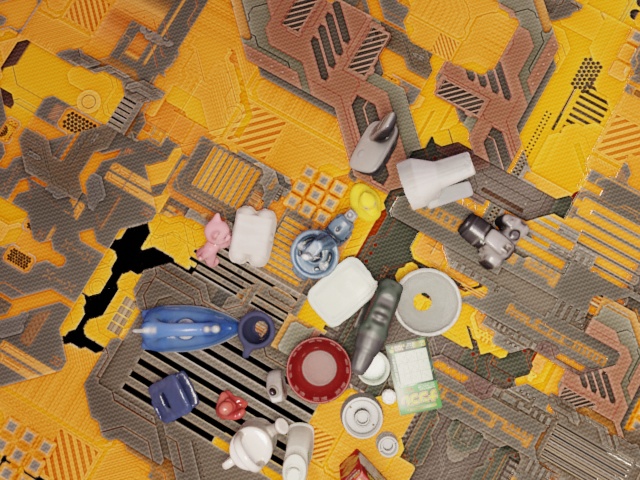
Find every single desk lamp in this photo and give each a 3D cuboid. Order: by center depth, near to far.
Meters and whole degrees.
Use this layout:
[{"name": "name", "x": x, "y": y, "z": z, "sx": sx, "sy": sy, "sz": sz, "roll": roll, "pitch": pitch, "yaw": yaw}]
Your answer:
[{"name": "desk lamp", "x": 0.282, "y": -0.147, "z": 1.386, "sx": 0.203, "sy": 0.213, "sz": 0.118, "roll": -18, "pitch": 83, "yaw": -1}]

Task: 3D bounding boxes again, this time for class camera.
[{"name": "camera", "x": 0.425, "y": -0.017, "z": 1.426, "sx": 0.137, "sy": 0.101, "sz": 0.143, "roll": 39, "pitch": 86, "yaw": 5}]

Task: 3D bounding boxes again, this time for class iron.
[{"name": "iron", "x": -0.317, "y": 0.215, "z": 1.390, "sx": 0.258, "sy": 0.141, "sz": 0.119, "roll": -2, "pitch": 84, "yaw": 1}]

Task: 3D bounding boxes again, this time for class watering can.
[{"name": "watering can", "x": -0.154, "y": 0.476, "z": 1.333, "sx": 0.101, "sy": 0.194, "sz": 0.173, "roll": 32, "pitch": 85, "yaw": 4}]

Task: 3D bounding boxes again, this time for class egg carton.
[{"name": "egg carton", "x": -0.169, "y": -0.009, "z": 1.449, "sx": 0.107, "sy": 0.069, "sz": 0.150, "roll": 9, "pitch": 84, "yaw": 2}]

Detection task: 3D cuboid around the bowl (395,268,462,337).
[{"name": "bowl", "x": 0.262, "y": 0.155, "z": 1.423, "sx": 0.167, "sy": 0.075, "sz": 0.167, "roll": 0, "pitch": 84, "yaw": 1}]

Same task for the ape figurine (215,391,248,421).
[{"name": "ape figurine", "x": -0.222, "y": 0.407, "z": 1.393, "sx": 0.076, "sy": 0.092, "sz": 0.078, "roll": -24, "pitch": 84, "yaw": -2}]

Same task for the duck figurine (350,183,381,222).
[{"name": "duck figurine", "x": 0.116, "y": -0.099, "z": 1.447, "sx": 0.077, "sy": 0.086, "sz": 0.104, "roll": -28, "pitch": 84, "yaw": -2}]

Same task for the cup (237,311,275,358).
[{"name": "cup", "x": -0.156, "y": 0.233, "z": 1.409, "sx": 0.091, "sy": 0.095, "sz": 0.118, "roll": 22, "pitch": 84, "yaw": 3}]

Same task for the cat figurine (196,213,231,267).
[{"name": "cat figurine", "x": -0.265, "y": 0.001, "z": 1.425, "sx": 0.067, "sy": 0.118, "sz": 0.128, "roll": 32, "pitch": 85, "yaw": 4}]

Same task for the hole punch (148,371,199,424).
[{"name": "hole punch", "x": -0.362, "y": 0.388, "z": 1.397, "sx": 0.101, "sy": 0.091, "sz": 0.108, "roll": -28, "pitch": 84, "yaw": -2}]

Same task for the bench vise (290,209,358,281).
[{"name": "bench vise", "x": 0.002, "y": 0.000, "z": 1.370, "sx": 0.121, "sy": 0.220, "sz": 0.207, "roll": 25, "pitch": 85, "yaw": 4}]

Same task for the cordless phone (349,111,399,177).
[{"name": "cordless phone", "x": 0.138, "y": -0.240, "z": 1.412, "sx": 0.094, "sy": 0.185, "sz": 0.148, "roll": 25, "pitch": 85, "yaw": 4}]

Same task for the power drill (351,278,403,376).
[{"name": "power drill", "x": 0.127, "y": 0.203, "z": 1.352, "sx": 0.075, "sy": 0.208, "sz": 0.230, "roll": 22, "pitch": 84, "yaw": 4}]

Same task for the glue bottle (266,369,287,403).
[{"name": "glue bottle", "x": -0.105, "y": 0.352, "z": 1.356, "sx": 0.037, "sy": 0.173, "sz": 0.078, "roll": -15, "pitch": 83, "yaw": 0}]
